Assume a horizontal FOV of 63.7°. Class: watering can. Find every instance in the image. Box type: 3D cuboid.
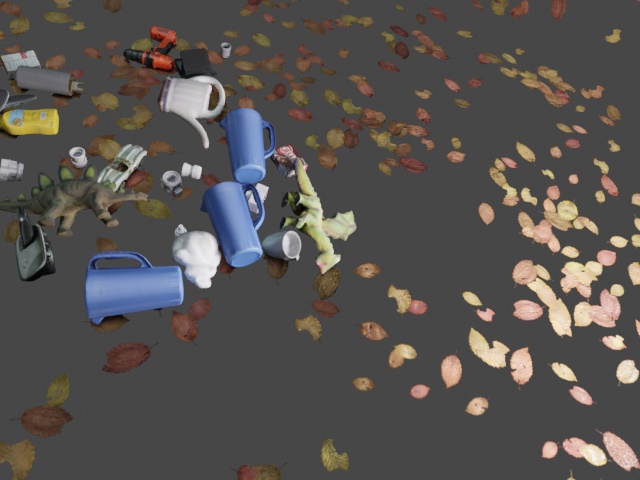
[{"bbox_3d":[-0.454,-0.465,1.798,0.224,0.101,0.356,8,53,-7],"label":"watering can"}]

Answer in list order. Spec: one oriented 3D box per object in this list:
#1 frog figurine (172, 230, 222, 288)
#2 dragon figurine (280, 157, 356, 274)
[{"bbox_3d":[-0.351,0.054,1.463,0.137,0.120,0.163,15,40,-28],"label":"frog figurine"},{"bbox_3d":[0.005,-0.085,1.680,0.241,0.120,0.420,20,54,-22],"label":"dragon figurine"}]
